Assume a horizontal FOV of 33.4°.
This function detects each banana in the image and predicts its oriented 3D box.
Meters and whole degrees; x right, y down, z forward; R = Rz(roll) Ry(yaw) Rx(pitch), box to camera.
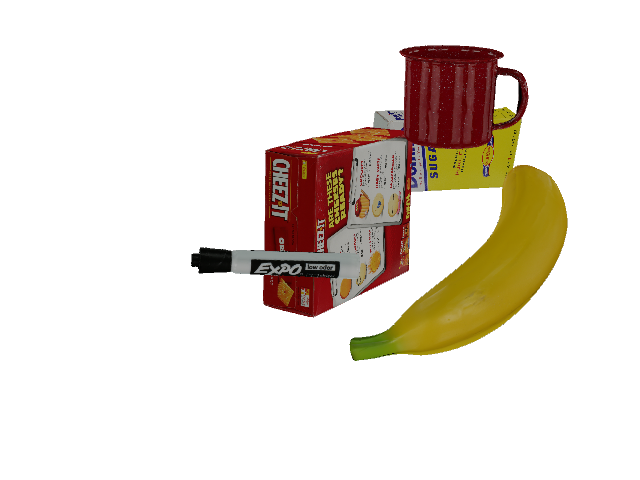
[{"bbox_3d":[0.093,0.006,0.572,0.070,0.037,0.197,14,36,33],"label":"banana"}]

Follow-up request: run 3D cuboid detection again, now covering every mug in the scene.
[{"bbox_3d":[0.129,-0.130,0.967,0.117,0.081,0.093,4,18,11],"label":"mug"}]

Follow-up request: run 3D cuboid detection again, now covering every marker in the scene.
[{"bbox_3d":[-0.032,0.016,0.766,0.121,0.020,0.020,2,0,-8],"label":"marker"}]

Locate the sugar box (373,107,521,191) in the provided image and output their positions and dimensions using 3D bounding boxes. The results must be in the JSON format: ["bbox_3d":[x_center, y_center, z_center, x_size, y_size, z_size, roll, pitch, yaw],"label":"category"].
[{"bbox_3d":[0.147,-0.108,1.272,0.176,0.093,0.048,-6,27,-21],"label":"sugar box"}]

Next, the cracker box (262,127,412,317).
[{"bbox_3d":[0.022,-0.027,1.130,0.072,0.164,0.213,9,16,30],"label":"cracker box"}]
